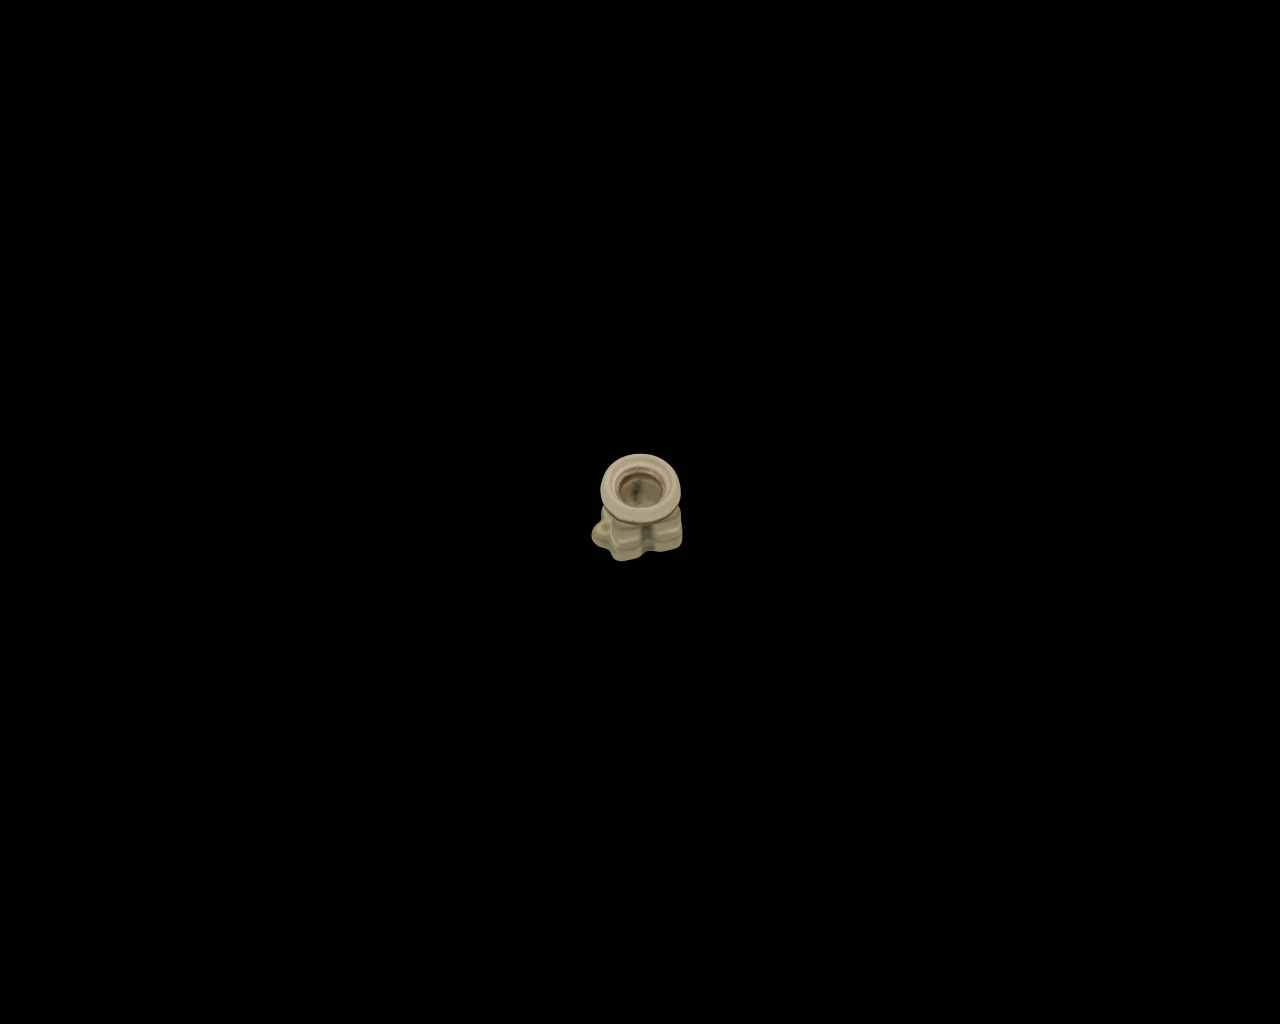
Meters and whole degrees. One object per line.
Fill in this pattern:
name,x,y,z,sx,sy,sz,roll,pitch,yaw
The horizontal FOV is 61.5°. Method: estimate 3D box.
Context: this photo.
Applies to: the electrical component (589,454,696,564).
electrical component,0.001,-0.003,0.650,0.066,0.048,0.055,-14,-32,-9
